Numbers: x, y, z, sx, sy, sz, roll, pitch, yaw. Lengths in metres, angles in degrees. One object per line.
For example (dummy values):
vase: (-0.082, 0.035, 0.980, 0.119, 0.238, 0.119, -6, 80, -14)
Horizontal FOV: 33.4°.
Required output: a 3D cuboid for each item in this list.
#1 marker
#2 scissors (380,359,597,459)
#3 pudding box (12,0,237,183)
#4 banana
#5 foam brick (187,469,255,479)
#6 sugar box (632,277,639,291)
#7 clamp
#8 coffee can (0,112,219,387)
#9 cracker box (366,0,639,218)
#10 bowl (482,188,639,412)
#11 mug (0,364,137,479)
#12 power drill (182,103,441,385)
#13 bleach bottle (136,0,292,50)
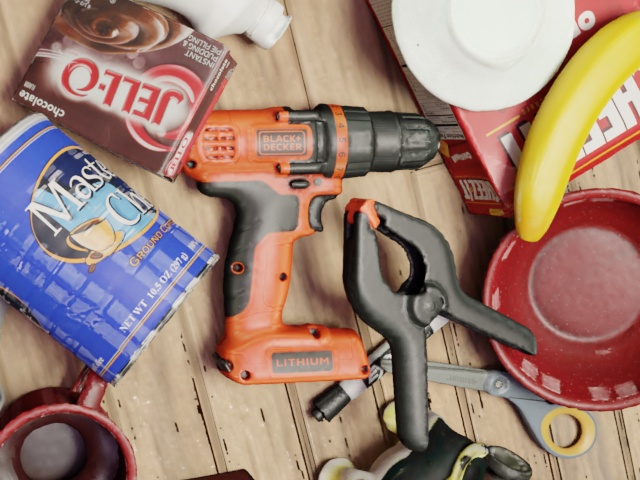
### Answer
marker: (0.042, 0.089, 0.768, 0.121, 0.020, 0.020, -39, 104, -10)
scissors: (0.137, 0.124, 0.795, 0.201, 0.016, 0.096, -5, 99, -20)
pudding box: (-0.122, -0.100, 0.672, 0.113, 0.039, 0.090, 26, 86, 11)
banana: (0.184, -0.090, 0.712, 0.069, 0.037, 0.197, 45, 82, -17)
foam brick: (-0.065, 0.204, 0.729, 0.051, 0.053, 0.078, -8, 96, -16)
sugar box: (0.319, 0.046, 0.834, 0.176, 0.048, 0.093, 38, 85, -13)
clamp: (0.061, 0.053, 0.705, 0.171, 0.039, 0.120, 49, 68, -15)
coffee can: (-0.147, 0.006, 0.647, 0.140, 0.103, 0.103, 39, 83, -4)
cracker box: (0.140, -0.146, 0.750, 0.164, 0.072, 0.213, -31, 103, -12)
bowl: (0.197, 0.038, 0.765, 0.162, 0.055, 0.162, 2, 102, 7)
mug: (-0.163, 0.129, 0.678, 0.093, 0.082, 0.117, 21, 89, -17)
power drill: (-0.005, 0.001, 0.729, 0.184, 0.057, 0.188, -2, 92, -13)
bleach bottle: (-0.129, -0.200, 0.671, 0.250, 0.068, 0.102, 35, 83, -18)
